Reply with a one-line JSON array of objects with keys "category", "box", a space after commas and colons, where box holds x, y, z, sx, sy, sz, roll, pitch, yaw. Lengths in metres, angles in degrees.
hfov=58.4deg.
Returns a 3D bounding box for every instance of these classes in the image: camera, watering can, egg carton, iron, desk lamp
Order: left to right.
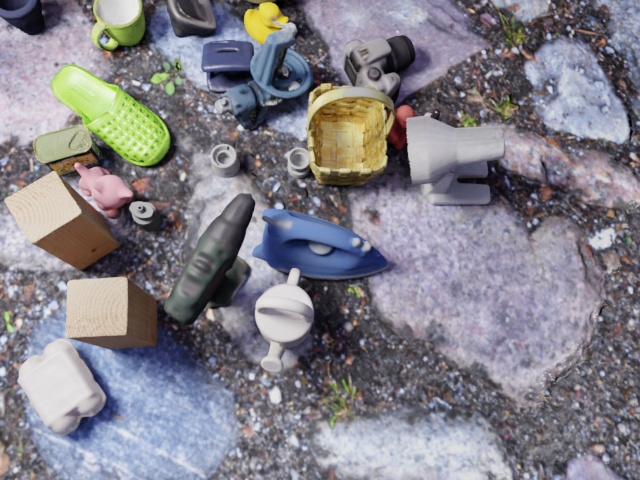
[{"category": "egg carton", "box": [-0.442, 0.252, 0.983, 0.107, 0.069, 0.150, -36, 80, -12]}, {"category": "watering can", "box": [-0.059, 0.134, 0.973, 0.101, 0.194, 0.173, -8, 75, -5]}, {"category": "iron", "box": [0.010, 0.004, 1.039, 0.258, 0.141, 0.119, 12, 75, 0]}, {"category": "camera", "box": [0.132, -0.357, 1.164, 0.137, 0.101, 0.143, -26, 78, -10]}, {"category": "desk lamp", "box": [0.242, -0.148, 1.056, 0.203, 0.213, 0.118, -1, 75, -3]}]

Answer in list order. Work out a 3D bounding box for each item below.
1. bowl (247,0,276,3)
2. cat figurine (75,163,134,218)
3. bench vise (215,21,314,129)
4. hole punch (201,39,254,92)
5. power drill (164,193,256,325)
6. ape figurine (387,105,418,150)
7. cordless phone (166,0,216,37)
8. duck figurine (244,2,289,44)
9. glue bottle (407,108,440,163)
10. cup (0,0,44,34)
[{"category": "bowl", "box": [-0.126, -0.565, 1.218, 0.167, 0.075, 0.167, 1, 75, -3]}, {"category": "cat figurine", "box": [-0.399, -0.097, 1.054, 0.127, 0.118, 0.067, 39, 76, 7]}, {"category": "bench vise", "box": [-0.095, -0.300, 1.074, 0.121, 0.220, 0.207, 38, 76, 7]}, {"category": "hole punch", "box": [-0.186, -0.361, 1.151, 0.108, 0.091, 0.101, -4, 75, -4]}, {"category": "power drill", "box": [-0.176, 0.043, 0.983, 0.075, 0.208, 0.230, 29, 75, 5]}, {"category": "ape figurine", "box": [0.163, -0.235, 1.138, 0.078, 0.092, 0.076, -22, 77, -9]}, {"category": "cordless phone", "box": [-0.272, -0.508, 1.137, 0.094, 0.185, 0.147, -19, 77, -8]}, {"category": "duck figurine", "box": [-0.108, -0.457, 1.184, 0.104, 0.086, 0.077, 25, 75, 4]}, {"category": "glue bottle", "box": [0.204, -0.206, 1.090, 0.037, 0.173, 0.078, 12, 75, 0]}, {"category": "cup", "box": [-0.588, -0.471, 1.155, 0.091, 0.095, 0.118, 43, 77, 8]}]
